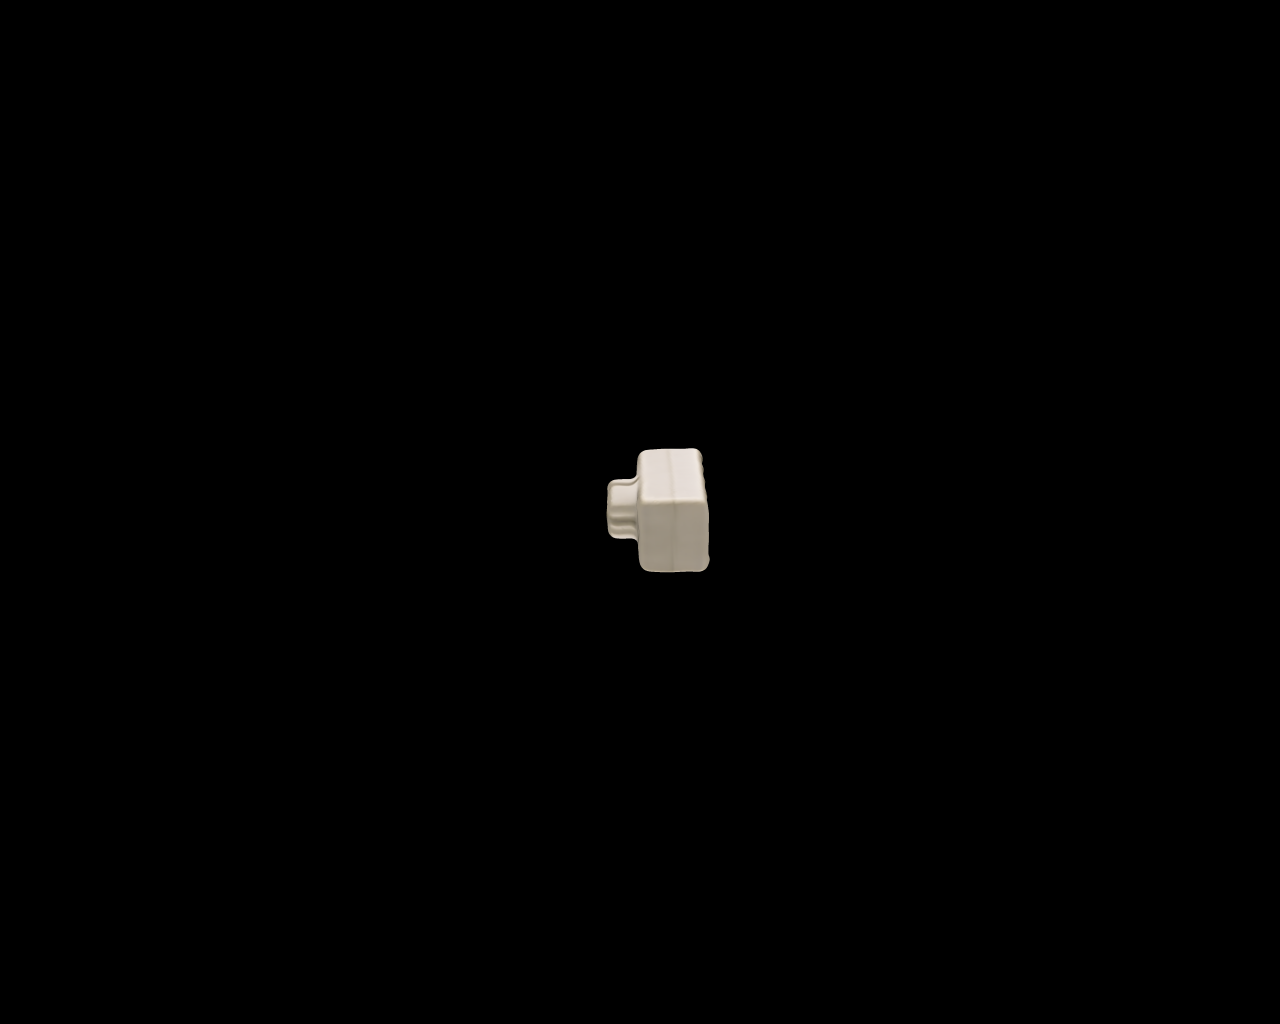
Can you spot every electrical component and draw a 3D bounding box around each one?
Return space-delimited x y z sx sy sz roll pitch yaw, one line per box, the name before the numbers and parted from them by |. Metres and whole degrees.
electrical component | 0.001 -0.003 0.650 0.076 0.047 0.083 0 25 0
